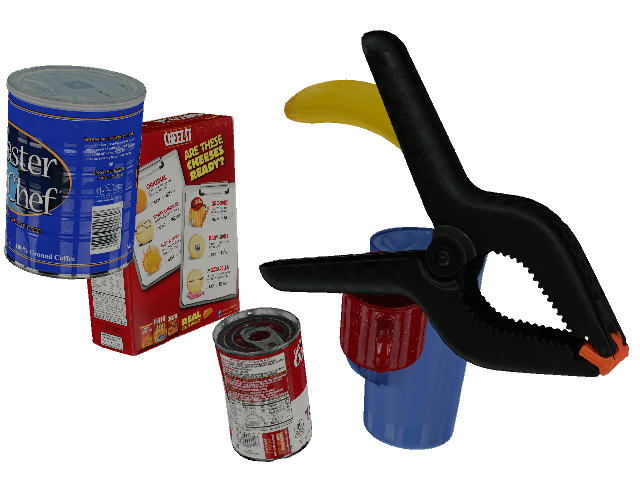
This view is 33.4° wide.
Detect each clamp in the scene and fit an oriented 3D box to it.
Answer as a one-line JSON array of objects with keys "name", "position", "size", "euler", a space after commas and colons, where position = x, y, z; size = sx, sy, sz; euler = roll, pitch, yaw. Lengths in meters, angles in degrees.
[{"name": "clamp", "position": [0.071, -0.005, 0.564], "size": [0.210, 0.165, 0.036], "euler": [29, 25, 24]}]

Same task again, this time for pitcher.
[{"name": "pitcher", "position": [0.104, 0.114, 1.228], "size": [0.149, 0.243, 0.145], "euler": [7, 17, 7]}]

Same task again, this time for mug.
[{"name": "mug", "position": [0.060, 0.076, 0.997], "size": [0.093, 0.081, 0.117], "euler": [3, 34, 0]}]

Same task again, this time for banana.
[{"name": "banana", "position": [0.044, -0.095, 0.885], "size": [0.198, 0.070, 0.037], "euler": [35, 23, 33]}]

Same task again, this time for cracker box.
[{"name": "cracker box", "position": [-0.160, -0.012, 1.076], "size": [0.072, 0.214, 0.163], "euler": [9, 18, 35]}]

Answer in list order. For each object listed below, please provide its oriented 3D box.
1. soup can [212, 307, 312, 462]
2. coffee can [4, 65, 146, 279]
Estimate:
[{"name": "soup can", "position": [-0.044, 0.113, 0.835], "size": [0.068, 0.102, 0.068], "euler": [-5, 25, 2]}, {"name": "coffee can", "position": [-0.191, -0.055, 0.827], "size": [0.103, 0.140, 0.103], "euler": [7, 22, -3]}]
